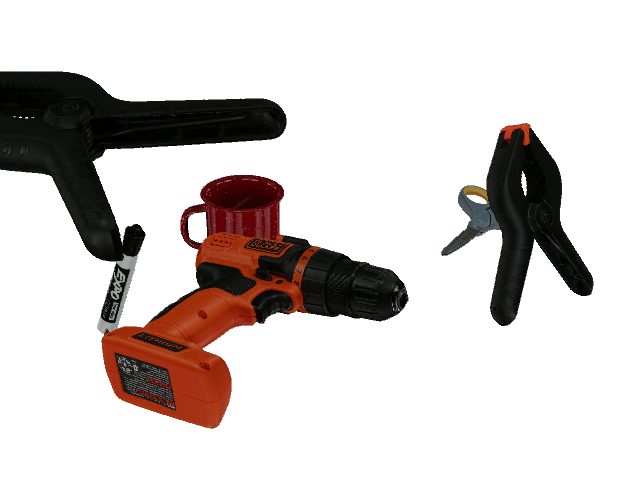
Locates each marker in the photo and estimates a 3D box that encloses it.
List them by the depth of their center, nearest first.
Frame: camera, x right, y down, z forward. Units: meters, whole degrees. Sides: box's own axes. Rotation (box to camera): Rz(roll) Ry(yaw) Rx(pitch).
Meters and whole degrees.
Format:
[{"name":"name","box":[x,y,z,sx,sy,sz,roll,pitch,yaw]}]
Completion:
[{"name":"marker","box":[-0.183,0.036,0.984,0.020,0.121,0.020,16,31,-10]}]

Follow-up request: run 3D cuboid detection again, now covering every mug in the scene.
[{"name":"mug","box":[-0.099,-0.017,1.198,0.117,0.081,0.093,-7,29,-14]}]

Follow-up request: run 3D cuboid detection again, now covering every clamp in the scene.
[{"name":"clamp","box":[-0.136,-0.067,0.641,0.210,0.036,0.164,25,42,31]},{"name":"clamp","box":[0.176,-0.012,0.924,0.120,0.171,0.039,-27,11,-40]}]

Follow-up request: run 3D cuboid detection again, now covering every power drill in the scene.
[{"name":"power drill","box":[-0.052,0.060,0.782,0.185,0.057,0.187,9,31,32]}]

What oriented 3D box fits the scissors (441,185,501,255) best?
[{"name":"scissors","box":[0.162,-0.025,1.185,0.096,0.016,0.201,35,32,32]}]
